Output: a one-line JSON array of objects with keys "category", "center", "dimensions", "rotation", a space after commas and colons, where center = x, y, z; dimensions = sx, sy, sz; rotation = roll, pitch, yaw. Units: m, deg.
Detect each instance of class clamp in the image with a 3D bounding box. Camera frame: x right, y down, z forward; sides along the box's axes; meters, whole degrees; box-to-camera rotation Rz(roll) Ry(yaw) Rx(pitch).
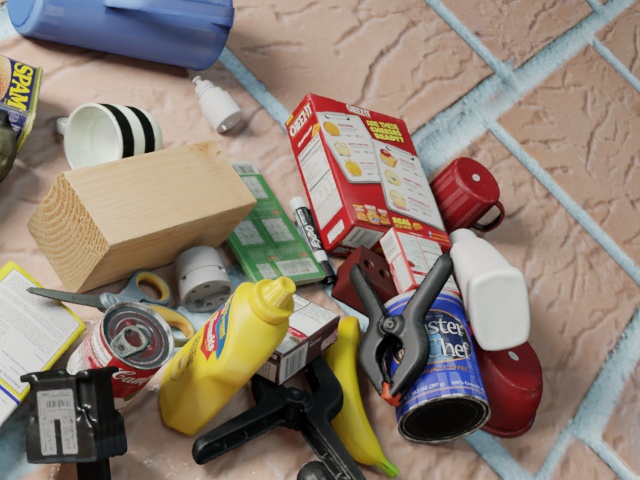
[{"category": "clamp", "center": [0.073, 0.091, 1.147], "dimensions": [0.039, 0.120, 0.171], "rotation": [42, 56, -45]}, {"category": "clamp", "center": [-0.036, 0.167, 1.045], "dimensions": [0.164, 0.036, 0.210], "rotation": [12, 30, -7]}]

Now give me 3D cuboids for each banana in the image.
[{"category": "banana", "center": [0.032, 0.160, 1.138], "dimensions": [0.069, 0.037, 0.198], "rotation": [30, 37, -45]}]

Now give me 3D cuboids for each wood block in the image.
[{"category": "wood block", "center": [-0.177, -0.027, 1.083], "dimensions": [0.205, 0.090, 0.091], "rotation": [-20, 69, -50]}]

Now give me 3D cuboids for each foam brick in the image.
[{"category": "foam brick", "center": [0.061, 0.053, 1.248], "dimensions": [0.078, 0.051, 0.053], "rotation": [31, 39, -15]}]

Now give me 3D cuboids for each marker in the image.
[{"category": "marker", "center": [-0.008, 0.002, 1.262], "dimensions": [0.020, 0.020, 0.121], "rotation": [3, 52, -39]}]

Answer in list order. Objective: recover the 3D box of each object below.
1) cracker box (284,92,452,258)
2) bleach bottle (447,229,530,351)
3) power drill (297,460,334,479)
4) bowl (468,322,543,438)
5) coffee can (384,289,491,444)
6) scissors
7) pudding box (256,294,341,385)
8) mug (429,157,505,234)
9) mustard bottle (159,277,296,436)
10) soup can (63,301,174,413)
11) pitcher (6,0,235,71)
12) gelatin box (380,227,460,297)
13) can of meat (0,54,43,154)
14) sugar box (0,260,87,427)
[{"category": "cracker box", "center": [0.058, -0.071, 1.348], "dimensions": [0.163, 0.072, 0.214], "rotation": [11, 47, -36]}, {"category": "bleach bottle", "center": [0.191, 0.040, 1.302], "dimensions": [0.068, 0.102, 0.251], "rotation": [-11, 20, -1]}, {"category": "power drill", "center": [-0.016, 0.294, 0.948], "dimensions": [0.187, 0.057, 0.184], "rotation": [-8, 57, -44]}, {"category": "bowl", "center": [0.215, 0.154, 1.287], "dimensions": [0.162, 0.055, 0.162], "rotation": [24, 42, -24]}, {"category": "coffee can", "center": [0.123, 0.139, 1.180], "dimensions": [0.102, 0.103, 0.140], "rotation": [17, 45, -30]}, {"category": "scissors", "center": [-0.199, 0.049, 1.015], "dimensions": [0.201, 0.016, 0.096], "rotation": [29, 28, -41]}, {"category": "pudding box", "center": [-0.045, 0.095, 1.099], "dimensions": [0.090, 0.039, 0.113], "rotation": [23, 29, 25]}, {"category": "mug", "center": [0.198, -0.052, 1.444], "dimensions": [0.117, 0.082, 0.093], "rotation": [33, 39, -13]}, {"category": "mustard bottle", "center": [-0.079, 0.094, 0.971], "dimensions": [0.058, 0.192, 0.096], "rotation": [30, 40, -17]}, {"category": "soup can", "center": [-0.181, 0.109, 0.939], "dimensions": [0.068, 0.102, 0.068], "rotation": [24, 42, -23]}, {"category": "pitcher", "center": [-0.226, -0.276, 1.237], "dimensions": [0.242, 0.149, 0.145], "rotation": [1, 58, -37]}, {"category": "gelatin box", "center": [0.116, 0.033, 1.248], "dimensions": [0.073, 0.030, 0.089], "rotation": [13, 44, -36]}, {"category": "can of meat", "center": [-0.334, -0.146, 1.086], "dimensions": [0.083, 0.058, 0.102], "rotation": [19, 43, -24]}, {"category": "sugar box", "center": [-0.283, 0.103, 0.903], "dimensions": [0.093, 0.048, 0.176], "rotation": [42, 40, -6]}]
